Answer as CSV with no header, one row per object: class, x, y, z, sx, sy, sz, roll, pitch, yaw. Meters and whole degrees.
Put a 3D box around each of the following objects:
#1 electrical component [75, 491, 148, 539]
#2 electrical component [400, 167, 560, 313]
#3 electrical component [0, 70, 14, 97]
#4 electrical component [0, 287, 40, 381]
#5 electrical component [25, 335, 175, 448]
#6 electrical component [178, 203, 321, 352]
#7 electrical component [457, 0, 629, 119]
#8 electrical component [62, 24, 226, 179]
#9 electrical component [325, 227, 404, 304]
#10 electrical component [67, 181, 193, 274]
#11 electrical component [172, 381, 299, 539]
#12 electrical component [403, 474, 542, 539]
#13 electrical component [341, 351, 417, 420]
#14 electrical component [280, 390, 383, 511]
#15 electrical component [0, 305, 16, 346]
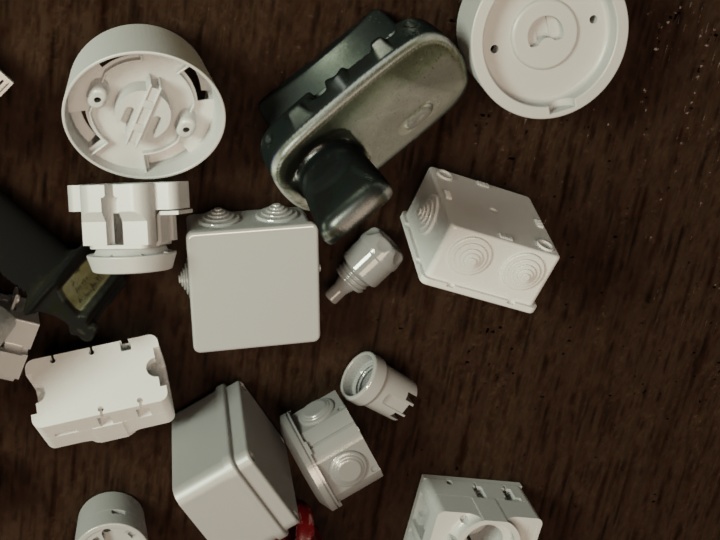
electrical component,-0.186,0.199,0.805,0.055,0.047,0.055,-5,113,-11
electrical component,0.083,-0.023,0.750,0.100,0.099,0.048,15,120,-18
electrical component,-0.257,-0.098,0.657,0.081,0.063,0.042,-44,114,7
electrical component,-0.252,0.040,0.726,0.055,0.048,0.066,17,108,-27
electrical component,-0.178,0.086,0.745,0.089,0.050,0.055,-12,155,-8
electrical component,-0.076,0.004,0.750,0.100,0.048,0.099,-5,113,-11
electrical component,0.117,-0.161,0.720,0.108,0.060,0.108,-5,113,-11
electrical component,-0.137,-0.104,0.678,0.099,0.064,0.099,-7,126,-10
electrical component,0.000,0.000,0.774,0.061,0.035,0.035,-43,115,10
electrical component,-0.150,-0.028,0.701,0.078,0.058,0.057,0,96,15
electrical component,-0.090,0.141,0.768,0.057,0.113,0.078,-30,115,4
electrical component,0.082,0.251,0.881,0.089,0.061,0.150,8,110,-16
electrical component,0.015,0.089,0.812,0.046,0.040,0.040,32,102,-29
electrical component,-0.022,0.133,0.800,0.051,0.080,0.080,-29,116,-6
electrical component,-0.322,0.017,0.663,0.186,0.060,0.105,39,100,-3
